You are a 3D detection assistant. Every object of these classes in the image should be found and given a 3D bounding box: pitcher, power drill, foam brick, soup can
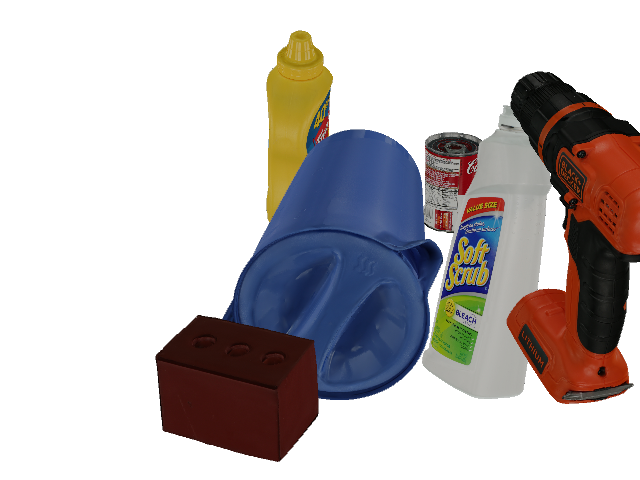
[{"bbox_3d":[0.011,0.008,0.818,0.149,0.145,0.242,12,26,2],"label":"pitcher"},{"bbox_3d":[0.167,-0.001,0.711,0.057,0.188,0.184,-9,36,-10],"label":"power drill"},{"bbox_3d":[-0.046,0.083,0.605,0.078,0.051,0.052,10,27,21],"label":"foam brick"},{"bbox_3d":[0.155,-0.068,1.256,0.068,0.102,0.068,0,27,0],"label":"soup can"}]

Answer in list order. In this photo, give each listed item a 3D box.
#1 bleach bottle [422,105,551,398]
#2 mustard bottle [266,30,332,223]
[{"bbox_3d":[0.152,0.006,0.943,0.068,0.251,0.103,0,14,-27],"label":"bleach bottle"},{"bbox_3d":[-0.020,-0.106,0.981,0.058,0.192,0.096,12,43,11],"label":"mustard bottle"}]
